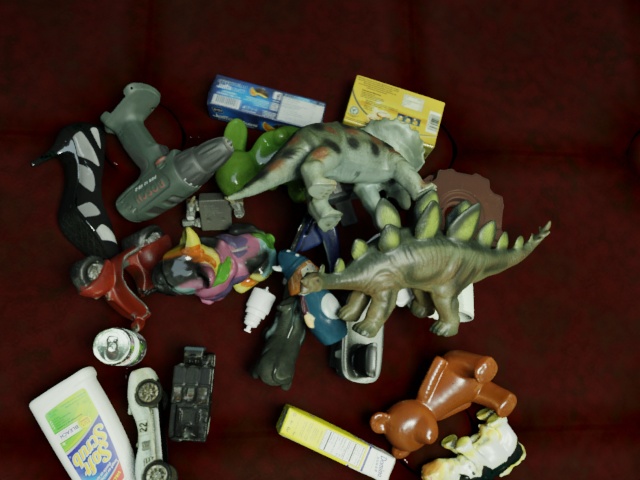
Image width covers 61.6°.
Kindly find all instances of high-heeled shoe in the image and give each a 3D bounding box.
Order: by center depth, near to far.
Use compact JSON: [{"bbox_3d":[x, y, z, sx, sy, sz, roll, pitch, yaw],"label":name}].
[{"bbox_3d":[-0.367,-0.075,0.899,0.145,0.086,0.248,-43,107,-46],"label":"high-heeled shoe"}]

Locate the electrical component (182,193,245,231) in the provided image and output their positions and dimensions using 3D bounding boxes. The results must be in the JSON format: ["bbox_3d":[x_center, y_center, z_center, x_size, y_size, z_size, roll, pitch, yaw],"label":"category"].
[{"bbox_3d":[-0.177,-0.047,0.890,0.102,0.078,0.045,2,33,-11],"label":"electrical component"}]

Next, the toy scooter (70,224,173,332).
[{"bbox_3d":[-0.285,0.062,0.834,0.135,0.075,0.184,61,36,-9],"label":"toy scooter"}]

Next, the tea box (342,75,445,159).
[{"bbox_3d":[0.128,-0.219,0.974,0.170,0.068,0.098,18,75,-1],"label":"tea box"}]

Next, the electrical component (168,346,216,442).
[{"bbox_3d":[-0.191,0.227,0.810,0.058,0.115,0.134,5,77,-10],"label":"electrical component"}]

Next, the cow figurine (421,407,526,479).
[{"bbox_3d":[0.245,0.354,0.860,0.167,0.068,0.098,-33,90,-12],"label":"cow figurine"}]

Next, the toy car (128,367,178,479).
[{"bbox_3d":[-0.249,0.290,0.794,0.056,0.073,0.202,-10,65,-10],"label":"toy car"}]

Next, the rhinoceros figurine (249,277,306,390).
[{"bbox_3d":[-0.054,0.139,0.846,0.073,0.112,0.190,17,57,2],"label":"rhinoceros figurine"}]

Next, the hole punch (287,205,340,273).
[{"bbox_3d":[-0.002,-0.003,0.877,0.092,0.142,0.115,19,97,-1],"label":"hole punch"}]

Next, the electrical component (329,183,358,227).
[{"bbox_3d":[0.035,-0.086,0.944,0.075,0.047,0.119,-13,77,-9],"label":"electrical component"}]

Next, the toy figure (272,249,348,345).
[{"bbox_3d":[-0.012,0.079,0.793,0.058,0.064,0.154,-28,93,13],"label":"toy figure"}]

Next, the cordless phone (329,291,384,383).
[{"bbox_3d":[0.066,0.145,0.824,0.089,0.184,0.146,6,77,-1],"label":"cordless phone"}]

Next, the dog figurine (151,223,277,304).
[{"bbox_3d":[-0.151,0.029,0.808,0.192,0.219,0.108,-22,84,-10],"label":"dog figurine"}]

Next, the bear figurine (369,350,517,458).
[{"bbox_3d":[0.186,0.264,0.842,0.196,0.132,0.120,-39,112,-19],"label":"bear figurine"}]

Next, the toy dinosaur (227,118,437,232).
[{"bbox_3d":[0.032,-0.118,0.812,0.404,0.131,0.192,6,46,-38],"label":"toy dinosaur"}]

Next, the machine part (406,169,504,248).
[{"bbox_3d":[0.241,-0.041,0.953,0.179,0.056,0.179,1,76,-6],"label":"machine part"}]

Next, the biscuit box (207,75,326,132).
[{"bbox_3d":[-0.095,-0.229,0.953,0.203,0.063,0.059,14,77,-3],"label":"biscuit box"}]

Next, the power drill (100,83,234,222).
[{"bbox_3d":[-0.258,-0.152,0.873,0.232,0.086,0.207,-38,77,21],"label":"power drill"}]

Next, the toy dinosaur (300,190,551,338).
[{"bbox_3d":[0.171,0.033,0.778,0.471,0.105,0.198,-1,109,-34],"label":"toy dinosaur"}]

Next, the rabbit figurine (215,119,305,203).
[{"bbox_3d":[-0.102,-0.134,0.886,0.170,0.121,0.159,-24,58,-31],"label":"rabbit figurine"}]
